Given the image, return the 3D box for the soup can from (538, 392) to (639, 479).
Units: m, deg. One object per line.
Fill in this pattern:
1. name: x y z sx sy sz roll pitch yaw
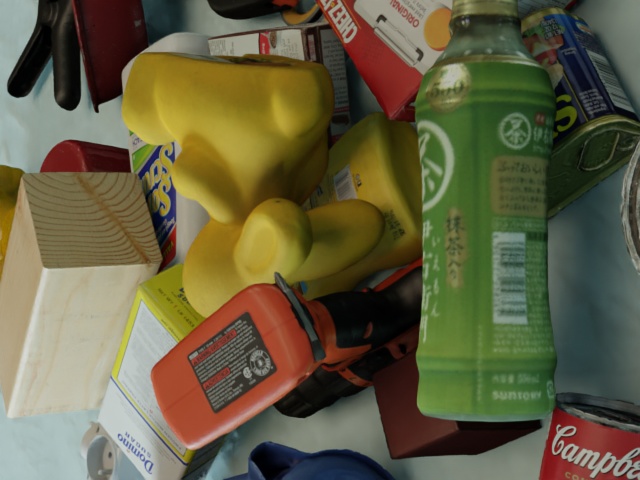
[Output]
1. soup can: 0.143 0.136 0.544 0.069 0.068 0.102 15 96 46

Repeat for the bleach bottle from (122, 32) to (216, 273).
1. bleach bottle: -0.101 -0.024 0.823 0.103 0.067 0.251 -20 72 48

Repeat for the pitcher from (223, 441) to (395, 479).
1. pitcher: -0.053 0.228 0.702 0.243 0.144 0.149 -23 56 46

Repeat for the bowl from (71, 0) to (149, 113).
1. bowl: -0.177 -0.190 0.898 0.162 0.055 0.162 171 90 -82

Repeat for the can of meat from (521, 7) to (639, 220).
1. can of meat: 0.123 -0.068 0.604 0.102 0.057 0.084 -40 56 35

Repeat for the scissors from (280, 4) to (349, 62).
1. scissors: 0.030 -0.210 0.747 0.096 0.016 0.202 46 116 39

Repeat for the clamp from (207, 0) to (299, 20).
1. clamp: -0.068 -0.242 0.832 0.210 0.036 0.165 43 115 48

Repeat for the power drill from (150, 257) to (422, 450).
1. power drill: -0.008 0.067 0.627 0.185 0.187 0.057 -41 73 32

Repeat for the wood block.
1. wood block: -0.199 0.047 0.847 0.206 0.090 0.091 -62 40 45

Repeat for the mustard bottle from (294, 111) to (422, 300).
1. mustard bottle: -0.004 0.001 0.722 0.192 0.058 0.096 -34 60 37

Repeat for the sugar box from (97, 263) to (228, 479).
1. sugar box: -0.104 0.107 0.765 0.093 0.048 0.176 46 141 18

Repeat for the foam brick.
1. foam brick: 0.077 0.092 0.611 0.051 0.078 0.053 -34 61 39

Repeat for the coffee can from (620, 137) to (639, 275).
1. coffee can: 0.207 -0.009 0.447 0.103 0.140 0.103 -8 78 45

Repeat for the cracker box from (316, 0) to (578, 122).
1. cracker box: 0.092 -0.198 0.634 0.214 0.071 0.164 -44 61 32

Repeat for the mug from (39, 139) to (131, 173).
1. mug: -0.191 -0.032 0.903 0.117 0.081 0.093 -40 58 35

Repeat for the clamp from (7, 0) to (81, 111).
1. clamp: -0.255 -0.207 1.026 0.120 0.039 0.171 6 83 41

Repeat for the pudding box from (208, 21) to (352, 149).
1. pudding box: -0.030 -0.106 0.762 0.114 0.039 0.090 6 107 49
